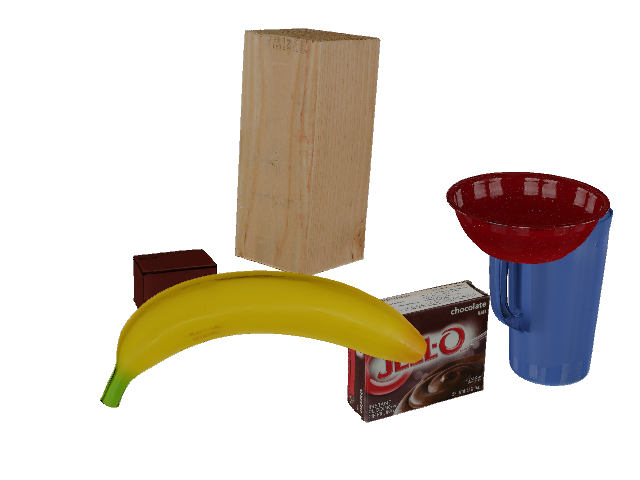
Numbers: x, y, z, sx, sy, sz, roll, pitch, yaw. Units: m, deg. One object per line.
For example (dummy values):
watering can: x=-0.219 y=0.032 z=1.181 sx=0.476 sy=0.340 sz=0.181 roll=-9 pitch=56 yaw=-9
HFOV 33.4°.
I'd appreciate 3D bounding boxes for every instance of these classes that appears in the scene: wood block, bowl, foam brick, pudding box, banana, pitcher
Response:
wood block: x=-0.014 y=-0.083 z=0.968 sx=0.090 sy=0.206 sz=0.090 roll=16 pitch=20 yaw=36
bowl: x=0.207 y=-0.019 z=1.078 sx=0.162 sy=0.055 sz=0.162 roll=0 pitch=23 yaw=0
foam brick: x=-0.151 y=0.044 z=1.103 sx=0.078 sy=0.051 sz=0.053 roll=-6 pitch=20 yaw=-20
pudding box: x=0.077 y=0.087 z=0.850 sx=0.113 sy=0.090 sz=0.039 roll=-13 pitch=29 yaw=-24
banana: x=-0.035 y=0.050 z=0.634 sx=0.197 sy=0.069 sz=0.037 roll=-7 pitch=21 yaw=-8
pitcher: x=0.300 y=0.067 z=1.409 sx=0.149 sy=0.243 sz=0.145 roll=4 pitch=21 yaw=13
